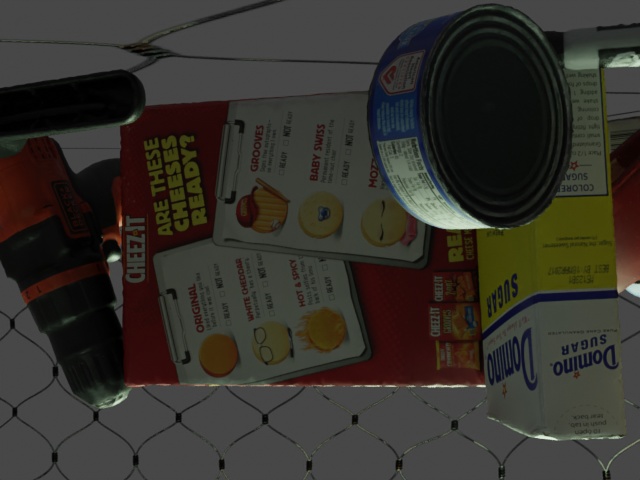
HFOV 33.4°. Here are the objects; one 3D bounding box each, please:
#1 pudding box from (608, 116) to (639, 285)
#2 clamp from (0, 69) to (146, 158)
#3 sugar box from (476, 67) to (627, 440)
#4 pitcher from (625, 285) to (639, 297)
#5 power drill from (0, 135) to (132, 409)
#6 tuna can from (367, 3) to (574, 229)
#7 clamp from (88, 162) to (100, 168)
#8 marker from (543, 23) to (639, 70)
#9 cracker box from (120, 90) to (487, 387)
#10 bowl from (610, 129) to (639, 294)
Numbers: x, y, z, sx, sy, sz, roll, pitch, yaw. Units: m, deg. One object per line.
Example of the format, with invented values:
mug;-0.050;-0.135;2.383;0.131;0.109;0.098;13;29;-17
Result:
pudding box;0.229;-0.025;0.748;0.039;0.113;0.089;-3;177;25
clamp;-0.199;-0.060;0.532;0.164;0.036;0.210;0;178;-31
sugar box;0.104;0.002;0.507;0.048;0.176;0.093;0;177;-7
pitcher;0.358;-0.025;0.912;0.149;0.145;0.243;-15;-179;-27
power drill;-0.131;0.006;0.699;0.057;0.184;0.187;-22;177;21
tuna can;0.060;-0.047;0.417;0.085;0.086;0.034;0;179;-39
clamp;-0.099;-0.052;0.852;0.172;0.039;0.120;-7;-179;34
marker;0.134;-0.081;0.441;0.121;0.020;0.020;-2;178;14
cracker box;-0.004;0.001;0.615;0.214;0.164;0.072;-2;176;17
bowl;0.178;-0.012;0.641;0.162;0.055;0.162;-43;178;-2
